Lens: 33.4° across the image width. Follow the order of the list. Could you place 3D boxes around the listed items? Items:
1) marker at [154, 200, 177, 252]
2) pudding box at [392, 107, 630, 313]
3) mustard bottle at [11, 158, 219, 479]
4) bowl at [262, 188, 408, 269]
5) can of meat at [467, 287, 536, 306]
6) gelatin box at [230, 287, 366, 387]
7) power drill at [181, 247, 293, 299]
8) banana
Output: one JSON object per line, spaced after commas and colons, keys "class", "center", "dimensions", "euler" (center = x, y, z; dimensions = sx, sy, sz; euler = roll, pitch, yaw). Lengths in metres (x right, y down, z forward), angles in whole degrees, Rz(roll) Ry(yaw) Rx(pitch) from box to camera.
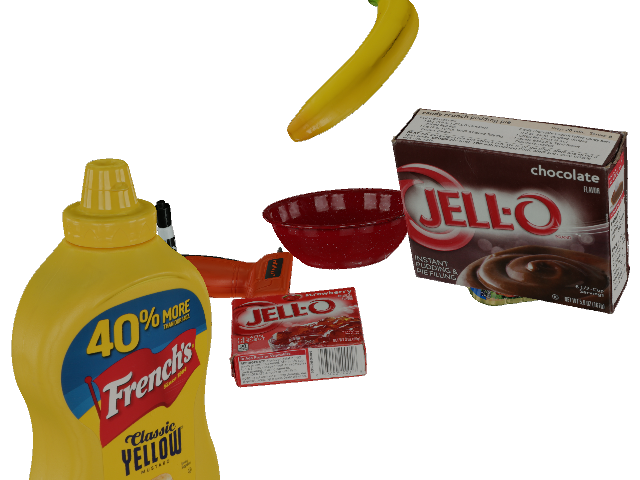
{"class": "marker", "center": [-0.168, 0.012, 1.184], "dimensions": [0.020, 0.121, 0.020], "euler": [-5, 26, 2]}
{"class": "pudding box", "center": [0.098, -0.016, 0.542], "dimensions": [0.114, 0.090, 0.039], "euler": [9, 43, 28]}
{"class": "mustard bottle", "center": [-0.093, 0.058, 0.490], "dimensions": [0.096, 0.192, 0.058], "euler": [-15, 23, -41]}
{"class": "bowl", "center": [0.024, -0.010, 1.083], "dimensions": [0.162, 0.055, 0.162], "euler": [-5, 15, 1]}
{"class": "can of meat", "center": [0.175, 0.004, 0.909], "dimensions": [0.102, 0.084, 0.057], "euler": [-6, 36, -14]}
{"class": "gelatin box", "center": [-0.016, 0.064, 0.725], "dimensions": [0.089, 0.030, 0.073], "euler": [-5, 27, -1]}
{"class": "power drill", "center": [-0.120, 0.042, 0.919], "dimensions": [0.187, 0.057, 0.184], "euler": [9, 21, 0]}
{"class": "banana", "center": [0.039, -0.153, 0.905], "dimensions": [0.070, 0.037, 0.197], "euler": [-16, 33, 45]}
